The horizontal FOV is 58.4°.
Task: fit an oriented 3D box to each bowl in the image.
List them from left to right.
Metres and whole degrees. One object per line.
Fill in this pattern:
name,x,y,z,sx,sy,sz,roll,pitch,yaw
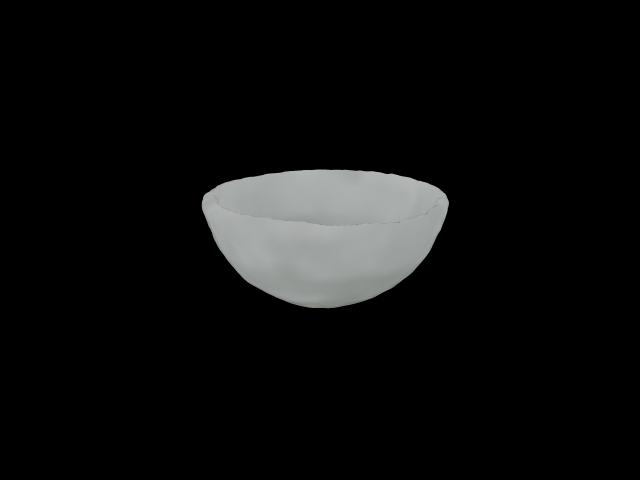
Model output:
bowl,0.004,0.001,0.400,0.167,0.075,0.167,0,18,0
